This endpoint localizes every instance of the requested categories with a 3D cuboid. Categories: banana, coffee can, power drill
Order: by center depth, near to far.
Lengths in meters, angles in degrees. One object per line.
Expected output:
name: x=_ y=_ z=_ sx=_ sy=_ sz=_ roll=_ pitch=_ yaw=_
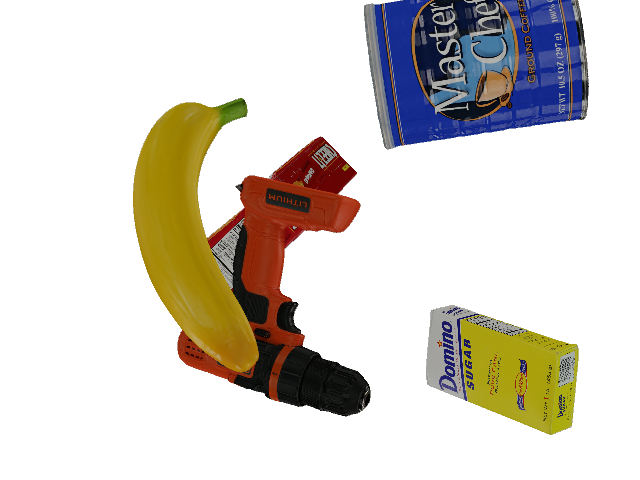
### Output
banana: x=-0.073 y=-0.014 z=0.614 sx=0.069 sy=0.198 sz=0.037 roll=-2 pitch=-35 yaw=-4
coffee can: x=0.107 y=-0.125 z=0.747 sx=0.140 sy=0.103 sz=0.102 roll=-8 pitch=-1 yaw=7
power drill: x=-0.025 y=0.046 z=0.931 sx=0.185 sy=0.187 sz=0.057 roll=15 pitch=0 yaw=21

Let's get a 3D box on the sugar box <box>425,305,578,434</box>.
sugar box: x=0.193 y=0.137 z=1.160 sx=0.048 sy=0.093 sz=0.177 roll=-10 pitch=18 yaw=-43

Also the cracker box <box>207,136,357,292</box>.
cracker box: x=-0.072 y=-0.012 z=1.229 sx=0.214 sy=0.072 sz=0.164 roll=-43 pitch=4 yaw=27
